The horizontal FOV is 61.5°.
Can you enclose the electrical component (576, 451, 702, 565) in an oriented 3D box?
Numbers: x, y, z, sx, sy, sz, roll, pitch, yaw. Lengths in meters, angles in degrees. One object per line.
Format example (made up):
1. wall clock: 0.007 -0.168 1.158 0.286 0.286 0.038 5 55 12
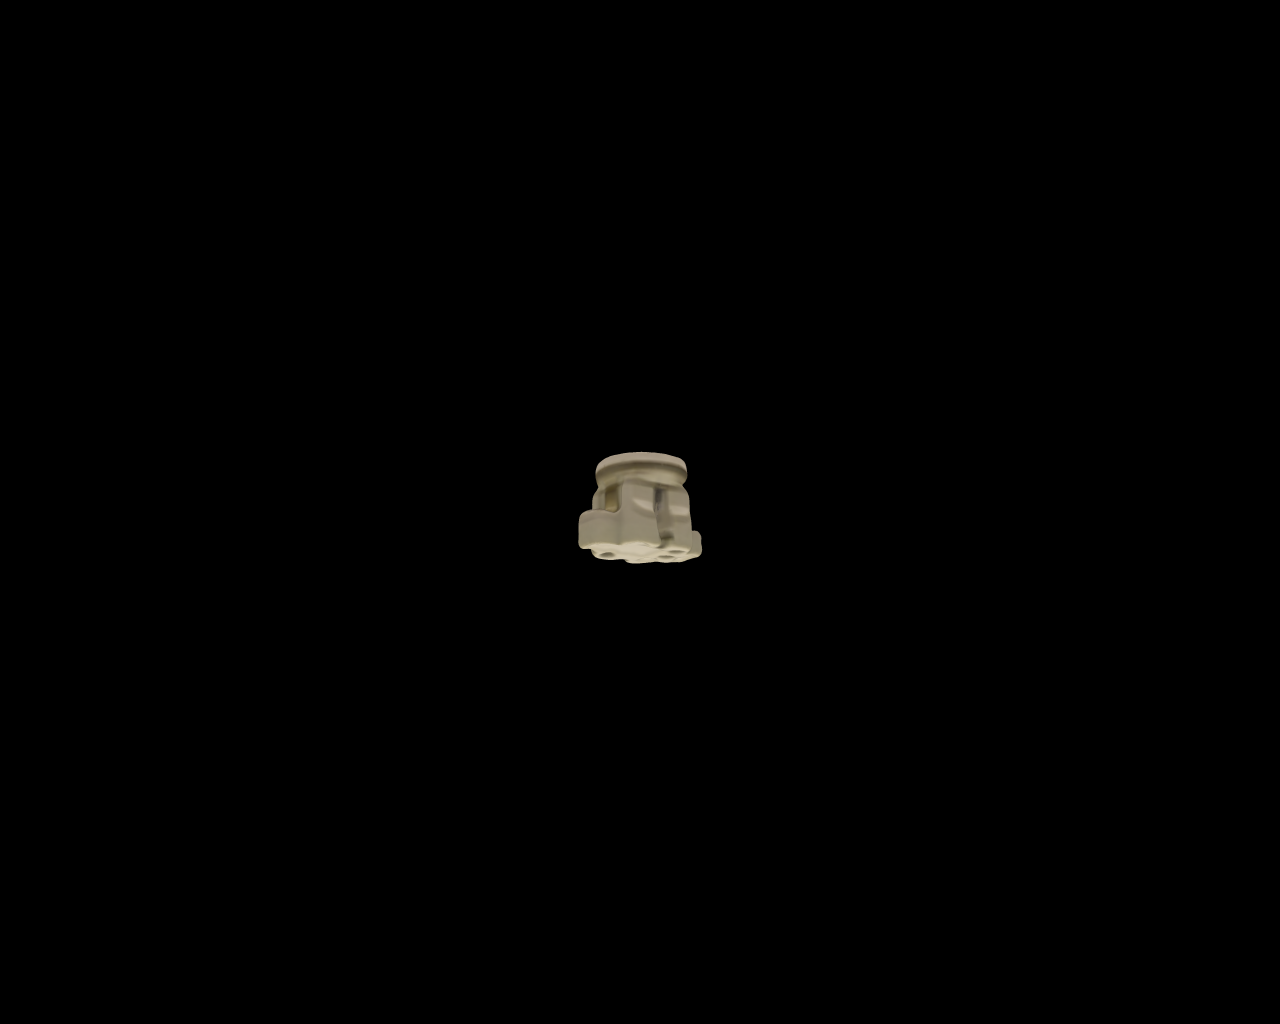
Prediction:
1. electrical component: 0.001 -0.003 0.650 0.078 0.057 0.058 10 -18 -33
